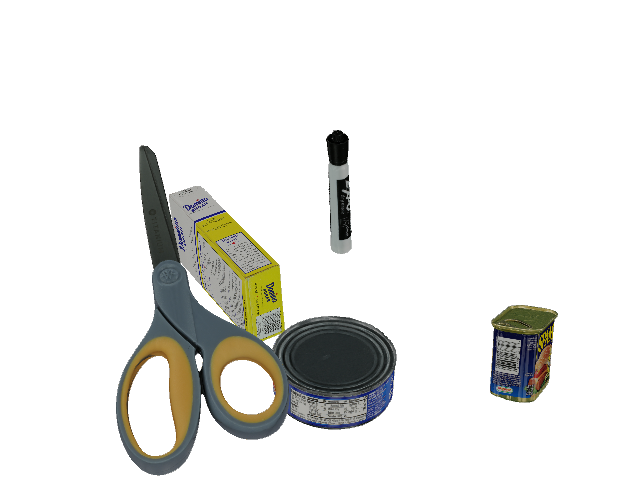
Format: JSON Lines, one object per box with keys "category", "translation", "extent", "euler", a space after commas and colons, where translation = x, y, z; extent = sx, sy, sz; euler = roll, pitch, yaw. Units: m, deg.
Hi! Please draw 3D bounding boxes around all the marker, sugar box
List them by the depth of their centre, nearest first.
{"category": "marker", "translation": [0.016, -0.041, 0.924], "extent": [0.020, 0.121, 0.020], "euler": [-2, 37, 1]}
{"category": "sugar box", "translation": [-0.100, 0.022, 1.126], "extent": [0.048, 0.093, 0.176], "euler": [-20, 41, -22]}

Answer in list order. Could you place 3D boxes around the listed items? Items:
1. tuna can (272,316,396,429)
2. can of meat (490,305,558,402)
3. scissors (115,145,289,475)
{"category": "tuna can", "translation": [0.009, 0.091, 0.740], "extent": [0.086, 0.034, 0.086], "euler": [1, 33, -1]}
{"category": "can of meat", "translation": [0.224, 0.125, 1.185], "extent": [0.058, 0.084, 0.102], "euler": [8, 12, 24]}
{"category": "scissors", "translation": [-0.061, 0.029, 0.570], "extent": [0.096, 0.201, 0.016], "euler": [2, -34, 1]}
